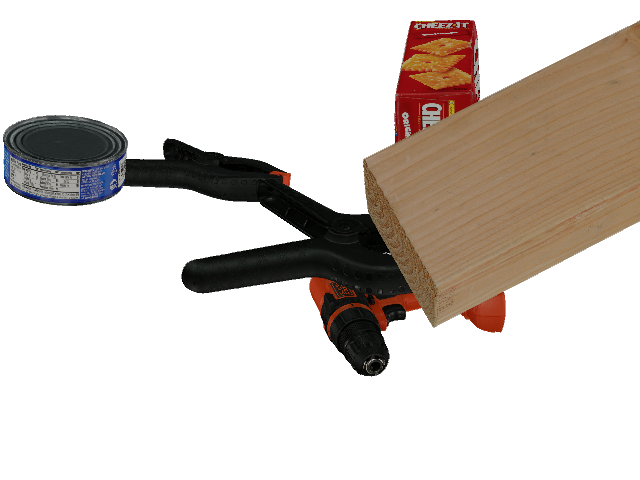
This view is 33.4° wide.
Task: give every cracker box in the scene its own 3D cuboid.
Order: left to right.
[{"bbox_3d":[0.111,-0.094,0.972,0.072,0.164,0.213,0,27,9],"label":"cracker box"}]

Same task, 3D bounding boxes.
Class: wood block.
[{"bbox_3d":[0.137,-0.042,0.639,0.206,0.091,0.090,-27,-19,-5],"label":"wood block"}]

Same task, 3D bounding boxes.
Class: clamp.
[{"bbox_3d":[-0.113,-0.061,0.993,0.172,0.039,0.120,13,26,30],"label":"clamp"},{"bbox_3d":[0.016,-0.001,0.821,0.210,0.036,0.164,4,30,10],"label":"clamp"}]

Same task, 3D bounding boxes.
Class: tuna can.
[{"bbox_3d":[-0.180,-0.057,0.756,0.086,0.034,0.086,7,27,-4],"label":"tuna can"}]

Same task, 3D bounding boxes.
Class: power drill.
[{"bbox_3d":[0.094,0.073,1.119,0.187,0.057,0.184,-6,29,-14],"label":"power drill"}]
